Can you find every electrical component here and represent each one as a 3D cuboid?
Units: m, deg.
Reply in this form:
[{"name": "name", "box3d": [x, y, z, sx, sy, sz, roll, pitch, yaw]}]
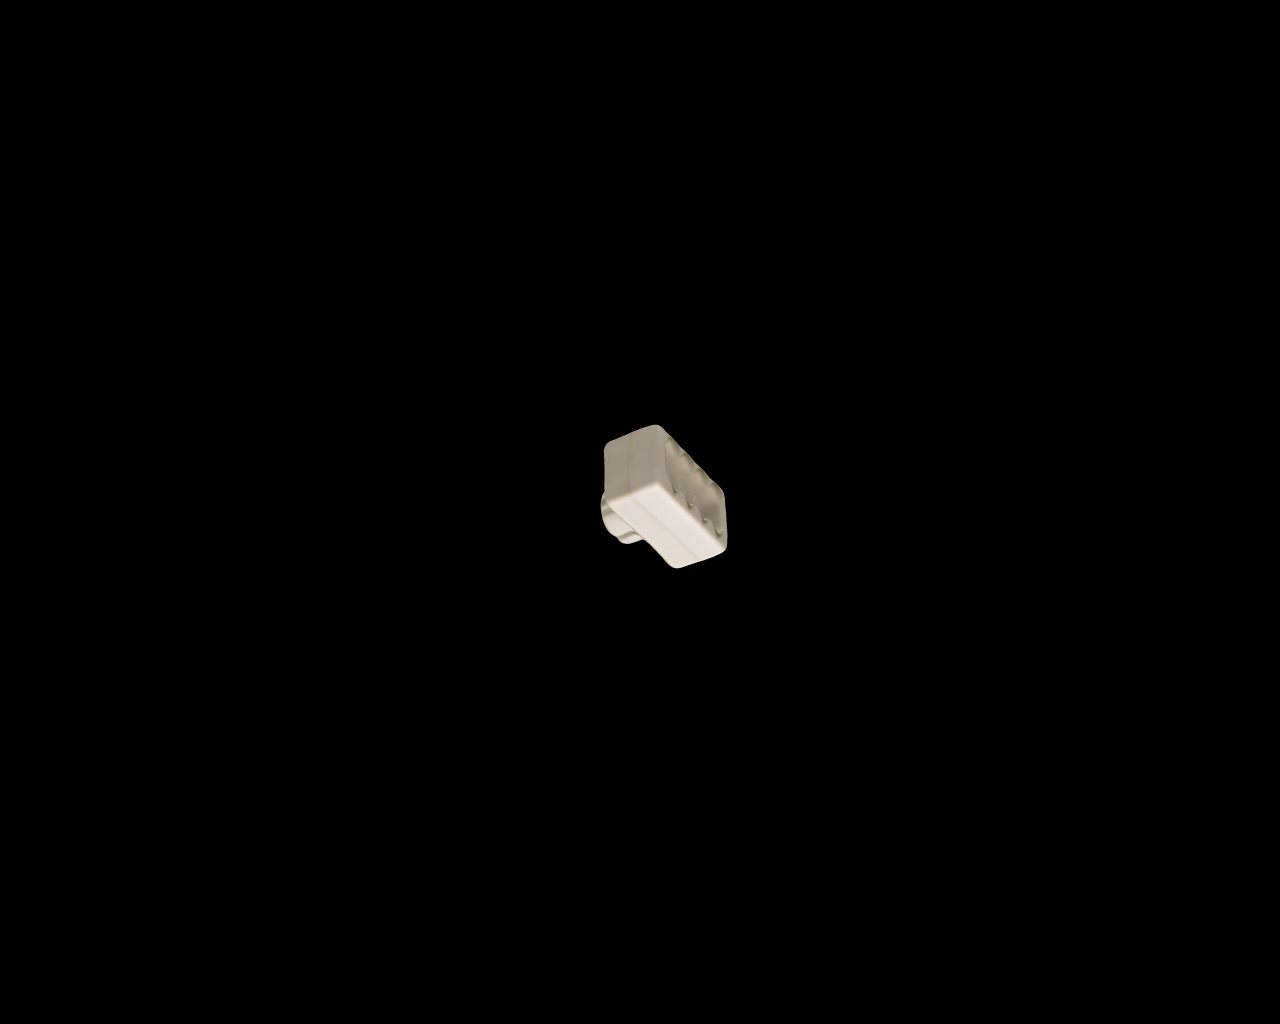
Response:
[{"name": "electrical component", "box3d": [0.001, -0.003, 0.650, 0.075, 0.047, 0.083, -20, -40, 25]}]
